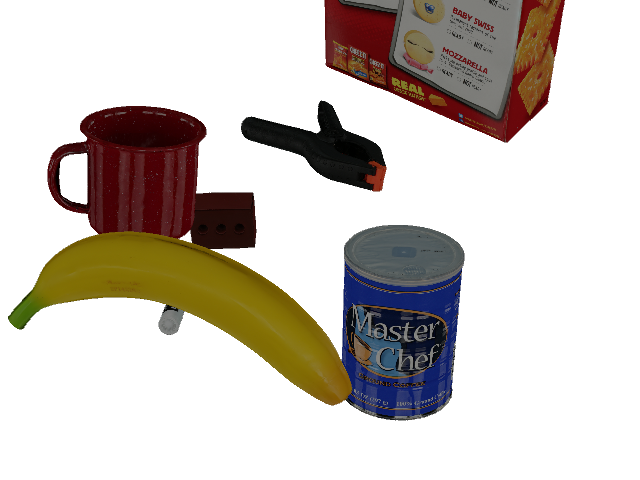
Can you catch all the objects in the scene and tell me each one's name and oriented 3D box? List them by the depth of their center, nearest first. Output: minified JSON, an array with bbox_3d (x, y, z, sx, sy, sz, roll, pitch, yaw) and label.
[{"bbox_3d":[-0.073,0.036,0.595,0.198,0.070,0.037,13,16,7],"label":"banana"},{"bbox_3d":[0.085,-0.194,0.732,0.164,0.214,0.072,28,51,27],"label":"cracker box"},{"bbox_3d":[-0.146,-0.047,0.804,0.117,0.081,0.093,-5,28,-21],"label":"mug"},{"bbox_3d":[0.070,0.071,0.936,0.103,0.140,0.103,1,27,-1],"label":"coffee can"},{"bbox_3d":[-0.134,0.054,1.016,0.020,0.020,0.121,0,22,2],"label":"marker"},{"bbox_3d":[-0.002,-0.099,1.119,0.120,0.039,0.172,-17,36,-26],"label":"clamp"},{"bbox_3d":[-0.118,-0.024,1.287,0.078,0.053,0.051,-2,27,1],"label":"foam brick"}]
